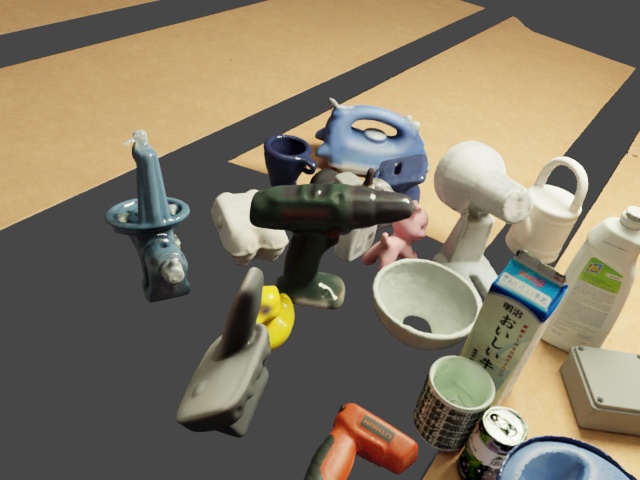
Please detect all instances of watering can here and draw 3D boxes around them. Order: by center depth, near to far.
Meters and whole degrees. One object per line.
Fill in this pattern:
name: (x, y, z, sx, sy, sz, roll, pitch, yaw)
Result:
watering can: (0.410, -0.055, 1.028, 0.100, 0.194, 0.173, 33, 44, 25)

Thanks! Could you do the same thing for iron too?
iron: (0.122, -0.219, 1.202, 0.258, 0.141, 0.118, 5, 39, -7)

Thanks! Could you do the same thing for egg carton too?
egg carton: (-0.122, -0.025, 0.963, 0.107, 0.069, 0.150, -9, 43, -23)

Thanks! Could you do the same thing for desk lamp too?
desk lamp: (0.265, -0.031, 0.948, 0.118, 0.213, 0.203, -3, 41, -17)

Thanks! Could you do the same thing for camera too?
camera: (0.053, -0.084, 1.052, 0.143, 0.101, 0.136, -15, 45, -28)

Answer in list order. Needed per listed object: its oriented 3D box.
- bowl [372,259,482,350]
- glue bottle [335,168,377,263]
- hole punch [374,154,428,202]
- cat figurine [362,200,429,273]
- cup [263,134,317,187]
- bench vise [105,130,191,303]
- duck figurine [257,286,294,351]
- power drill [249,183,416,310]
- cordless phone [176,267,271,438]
bowl: (0.154, 0.108, 0.861, 0.167, 0.075, 0.167, 7, 39, -5)
glue bottle: (0.070, -0.045, 0.951, 0.037, 0.173, 0.078, 35, 45, 28)
hole punch: (0.157, -0.121, 1.131, 0.101, 0.091, 0.108, 13, 39, 2)
cat figurine: (0.137, -0.013, 0.972, 0.067, 0.118, 0.128, 35, 45, 27)
cup: (-0.056, -0.136, 1.095, 0.117, 0.095, 0.092, 33, 44, 25)
bench vise: (-0.229, -0.035, 0.829, 0.206, 0.220, 0.122, 37, 45, 29)
duck figurine: (-0.076, 0.100, 0.808, 0.077, 0.086, 0.105, 29, 42, 21)
power drill: (0.008, 0.003, 0.849, 0.229, 0.208, 0.075, 9, 39, -2)
cordless phone: (-0.109, 0.131, 0.682, 0.094, 0.185, 0.147, 12, 39, 2)
